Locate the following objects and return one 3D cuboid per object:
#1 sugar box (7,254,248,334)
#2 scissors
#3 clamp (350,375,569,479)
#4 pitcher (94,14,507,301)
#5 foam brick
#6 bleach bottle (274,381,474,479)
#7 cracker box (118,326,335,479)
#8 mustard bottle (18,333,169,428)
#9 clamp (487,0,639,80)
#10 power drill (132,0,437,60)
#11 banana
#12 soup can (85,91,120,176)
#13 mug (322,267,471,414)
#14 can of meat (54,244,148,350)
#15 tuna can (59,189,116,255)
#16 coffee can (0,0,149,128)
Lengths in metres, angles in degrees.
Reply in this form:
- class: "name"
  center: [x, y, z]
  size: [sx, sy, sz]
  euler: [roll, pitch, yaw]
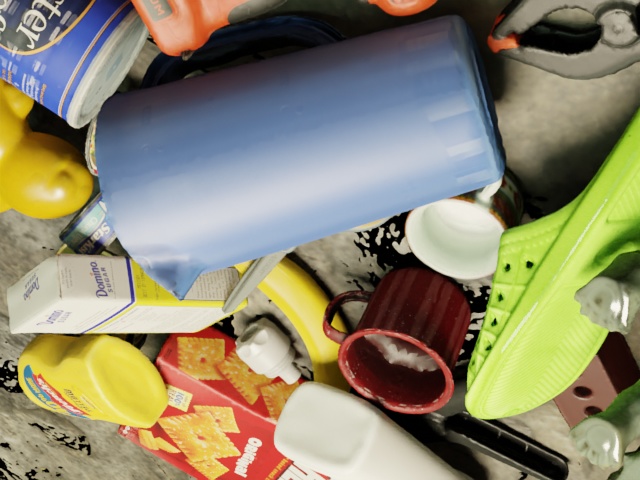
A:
- class: "sugar box"
  center: [-0.158, 0.046, 0.886]
  size: [0.175, 0.048, 0.094]
  euler: [7, 155, -40]
- class: "scissors"
  center: [-0.005, 0.001, 0.830]
  size: [0.096, 0.016, 0.202]
  euler: [22, 126, -2]
- class: "clamp"
  center: [0.104, 0.141, 0.914]
  size: [0.210, 0.036, 0.164]
  euler: [9, 142, 24]
- class: "pitcher"
  center: [-0.012, -0.070, 0.689]
  size: [0.243, 0.145, 0.149]
  euler: [-14, 106, 14]
- class: "foam brick"
  center: [0.205, 0.098, 0.812]
  size: [0.053, 0.051, 0.078]
  euler: [-13, 123, 36]
- class: "bleach bottle"
  center: [0.072, 0.205, 0.939]
  size: [0.103, 0.068, 0.250]
  euler: [14, 162, 42]
- class: "cracker box"
  center: [-0.075, 0.183, 1.029]
  size: [0.213, 0.072, 0.164]
  euler: [31, 138, -3]
- class: "mustard bottle"
  center: [-0.227, 0.128, 0.990]
  size: [0.192, 0.058, 0.096]
  euler: [-4, 134, 48]
- class: "clamp"
  center: [0.185, -0.125, 0.619]
  size: [0.172, 0.039, 0.120]
  euler: [-11, 120, 40]
- class: "power drill"
  center: [-0.036, -0.197, 0.629]
  size: [0.188, 0.057, 0.184]
  euler: [-14, 122, 22]
- class: "banana"
  center: [-0.015, 0.075, 0.905]
  size: [0.069, 0.037, 0.198]
  euler: [-20, 115, 3]
- class: "soup can"
  center: [-0.117, -0.069, 0.813]
  size: [0.102, 0.068, 0.068]
  euler: [17, 136, 13]
- class: "mug"
  center: [0.060, 0.073, 0.843]
  size: [0.117, 0.081, 0.093]
  euler: [16, 136, 14]
- class: "can of meat"
  center: [-0.204, 0.060, 0.992]
  size: [0.102, 0.057, 0.084]
  euler: [26, 140, 4]
- class: "tuna can"
  center: [-0.174, -0.023, 0.875]
  size: [0.033, 0.086, 0.086]
  euler: [42, 136, -12]
- class: "coffee can"
  center: [-0.201, -0.159, 0.745]
  size: [0.140, 0.102, 0.103]
  euler: [33, 138, -4]
